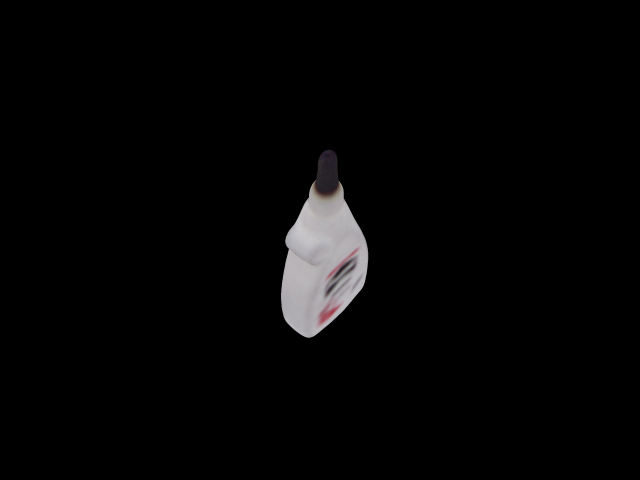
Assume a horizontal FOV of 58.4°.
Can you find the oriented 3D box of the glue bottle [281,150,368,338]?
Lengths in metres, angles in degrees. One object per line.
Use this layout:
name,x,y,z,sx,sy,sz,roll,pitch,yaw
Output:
glue bottle,0.004,0.001,0.400,0.037,0.173,0.078,33,61,21
